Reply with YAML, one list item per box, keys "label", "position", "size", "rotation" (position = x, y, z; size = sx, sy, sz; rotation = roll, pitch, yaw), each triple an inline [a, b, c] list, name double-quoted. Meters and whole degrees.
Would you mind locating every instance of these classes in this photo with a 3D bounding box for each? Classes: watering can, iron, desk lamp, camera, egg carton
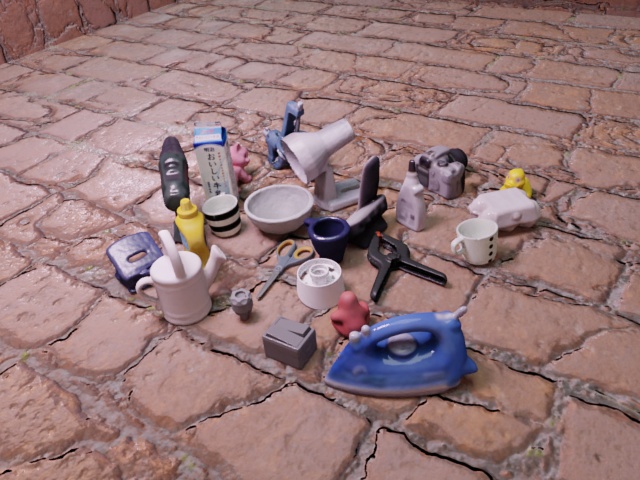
- label: "watering can"
  position: [-0.273, 0.061, 1.127]
  size: [0.100, 0.194, 0.173]
  rotation: [26, 46, 35]
- label: "iron"
  position: [0.131, 0.179, 0.966]
  size: [0.258, 0.142, 0.118]
  rotation: [-8, 36, -4]
- label: "desk lamp"
  position: [0.014, -0.184, 1.414]
  size: [0.203, 0.214, 0.117]
  rotation: [-20, 39, -19]
- label: "camera"
  position: [0.330, -0.193, 1.486]
  size: [0.137, 0.101, 0.142]
  rotation: [-26, 41, -27]
- label: "egg carton"
  position: [0.428, -0.066, 1.328]
  size: [0.150, 0.069, 0.107]
  rotation: [-12, 37, -10]

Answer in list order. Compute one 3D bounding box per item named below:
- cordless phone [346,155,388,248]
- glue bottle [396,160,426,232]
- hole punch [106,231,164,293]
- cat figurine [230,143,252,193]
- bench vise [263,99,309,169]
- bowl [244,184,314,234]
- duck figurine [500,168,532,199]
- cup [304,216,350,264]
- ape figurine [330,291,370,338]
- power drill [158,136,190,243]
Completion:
- label: "cordless phone"
  position: [0.093, -0.090, 1.300]
  size: [0.093, 0.185, 0.148]
  rotation: [16, 41, 26]
- label: "glue bottle"
  position: [0.211, -0.107, 1.320]
  size: [0.037, 0.173, 0.077]
  rotation: [-28, 42, -28]
- label: "hole punch"
  position: [-0.394, 0.046, 1.249]
  size: [0.109, 0.091, 0.100]
  rotation: [-29, 43, -30]
- label: "cat figurine"
  position: [-0.231, -0.205, 1.550]
  size: [0.067, 0.118, 0.128]
  rotation: [8, 38, 18]
- label: "bench vise"
  position: [-0.091, -0.281, 1.551]
  size: [0.206, 0.220, 0.122]
  rotation: [15, 40, 25]
- label: "bowl"
  position: [-0.095, -0.063, 1.378]
  size: [0.167, 0.075, 0.167]
  rotation: [-3, 36, 2]
- label: "duck figurine"
  position: [0.481, -0.136, 1.404]
  size: [0.077, 0.086, 0.105]
  rotation: [28, 47, 37]
- label: "cup"
  position: [0.012, 0.004, 1.257]
  size: [0.117, 0.095, 0.092]
  rotation: [24, 45, 33]
- label: "ape figurine"
  position: [0.057, 0.134, 1.078]
  size: [0.078, 0.092, 0.076]
  rotation: [-7, 36, -3]
- label: "power drill"
  position: [-0.333, -0.109, 1.354]
  size: [0.076, 0.209, 0.229]
  rotation: [-12, 37, -9]
